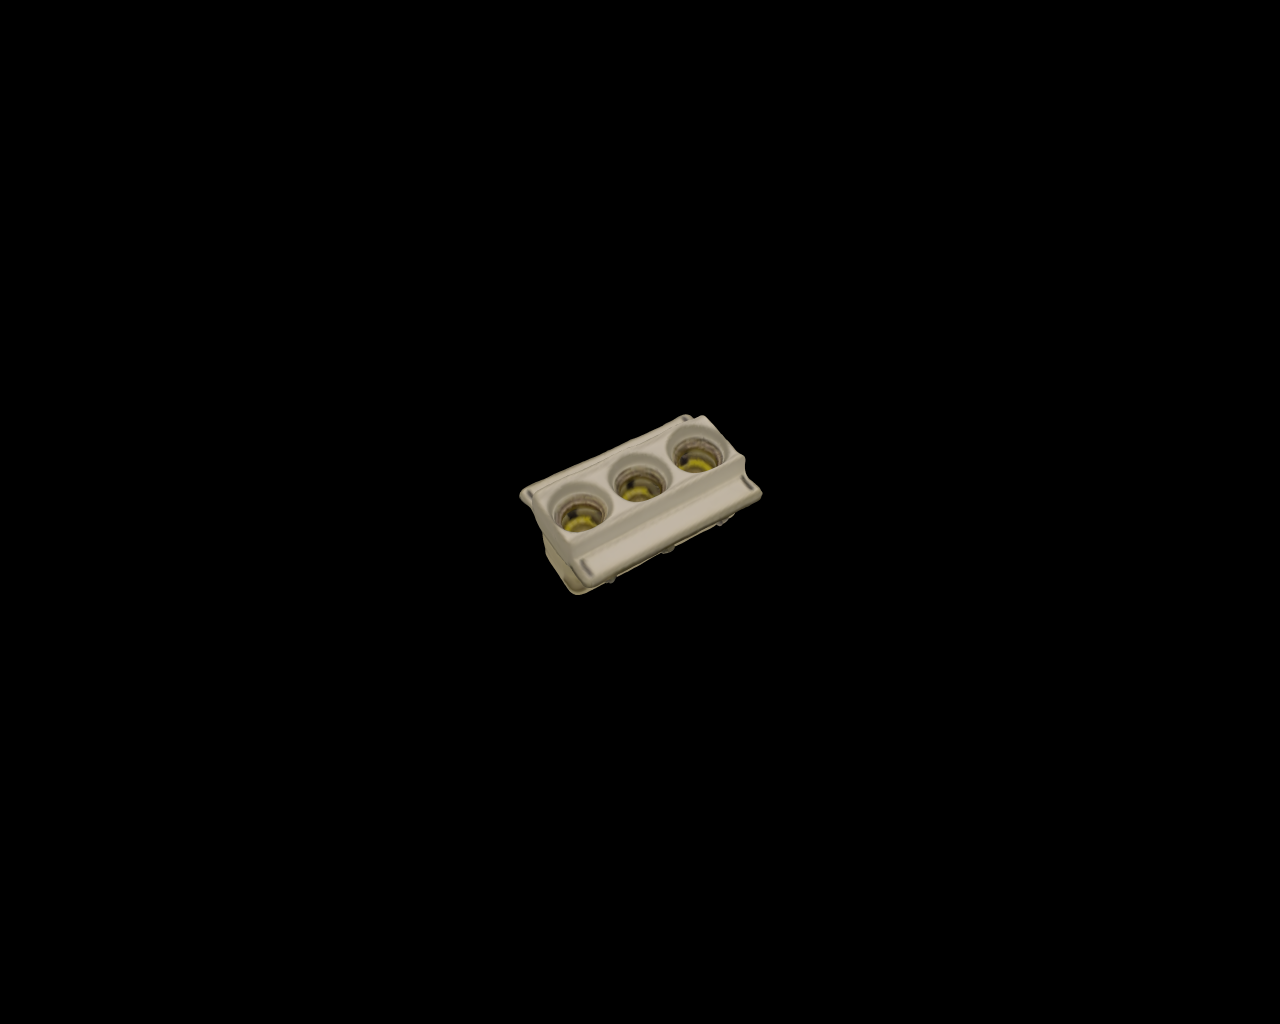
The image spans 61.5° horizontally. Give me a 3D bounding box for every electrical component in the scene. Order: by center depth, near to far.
[{"bbox_3d":[0.001,-0.003,0.650,0.121,0.079,0.063,-27,-33,-19],"label":"electrical component"}]
